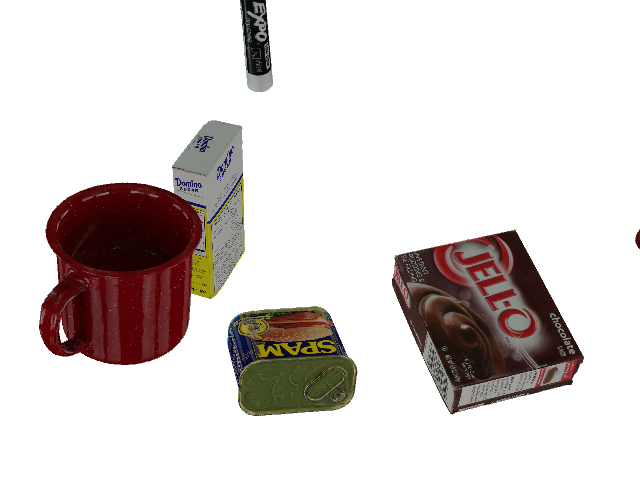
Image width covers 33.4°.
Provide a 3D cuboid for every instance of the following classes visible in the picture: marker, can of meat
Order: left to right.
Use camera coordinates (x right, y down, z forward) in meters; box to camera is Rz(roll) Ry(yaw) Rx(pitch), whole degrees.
[{"bbox_3d":[-0.045,-0.154,0.728,0.020,0.020,0.121,0,-44,2],"label":"marker"},{"bbox_3d":[-0.028,0.103,0.933,0.102,0.057,0.084,-2,30,-13],"label":"can of meat"}]

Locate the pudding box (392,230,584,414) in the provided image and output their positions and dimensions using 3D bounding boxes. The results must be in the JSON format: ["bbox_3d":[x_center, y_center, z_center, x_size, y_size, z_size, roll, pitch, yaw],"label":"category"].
[{"bbox_3d":[0.107,0.052,0.705,0.090,0.113,0.039,-13,-36,-12],"label":"pudding box"}]

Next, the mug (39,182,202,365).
[{"bbox_3d":[-0.128,0.029,0.659,0.093,0.081,0.117,23,41,20],"label":"mug"}]

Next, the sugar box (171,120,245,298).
[{"bbox_3d":[-0.118,-0.032,1.142,0.048,0.176,0.093,13,42,15],"label":"sugar box"}]

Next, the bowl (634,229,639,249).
[{"bbox_3d":[0.410,0.025,1.111,0.162,0.055,0.162,-3,22,1],"label":"bowl"}]
